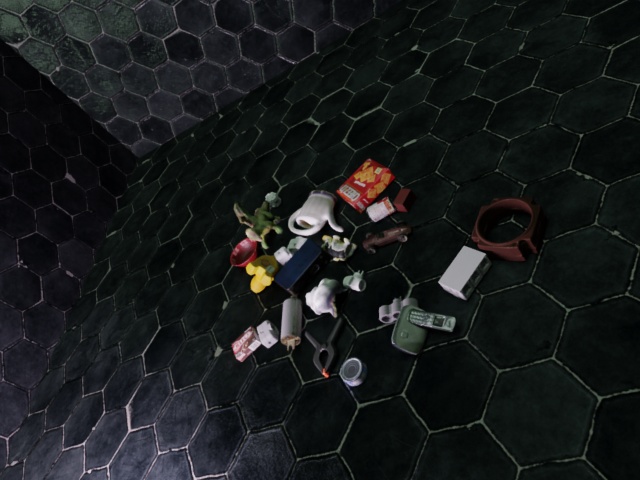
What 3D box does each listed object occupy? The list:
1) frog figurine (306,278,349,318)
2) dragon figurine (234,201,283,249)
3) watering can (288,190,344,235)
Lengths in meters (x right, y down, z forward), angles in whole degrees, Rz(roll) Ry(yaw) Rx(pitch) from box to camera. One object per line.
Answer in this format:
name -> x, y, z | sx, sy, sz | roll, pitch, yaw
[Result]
frog figurine -> 0.008, 0.207, 1.909 | 0.160, 0.121, 0.138 | 10, 81, 35
dragon figurine -> -0.302, -0.111, 2.402 | 0.121, 0.239, 0.420 | -39, 39, 15
watering can -> 0.007, -0.112, 2.226 | 0.347, 0.102, 0.228 | 2, 55, 44
